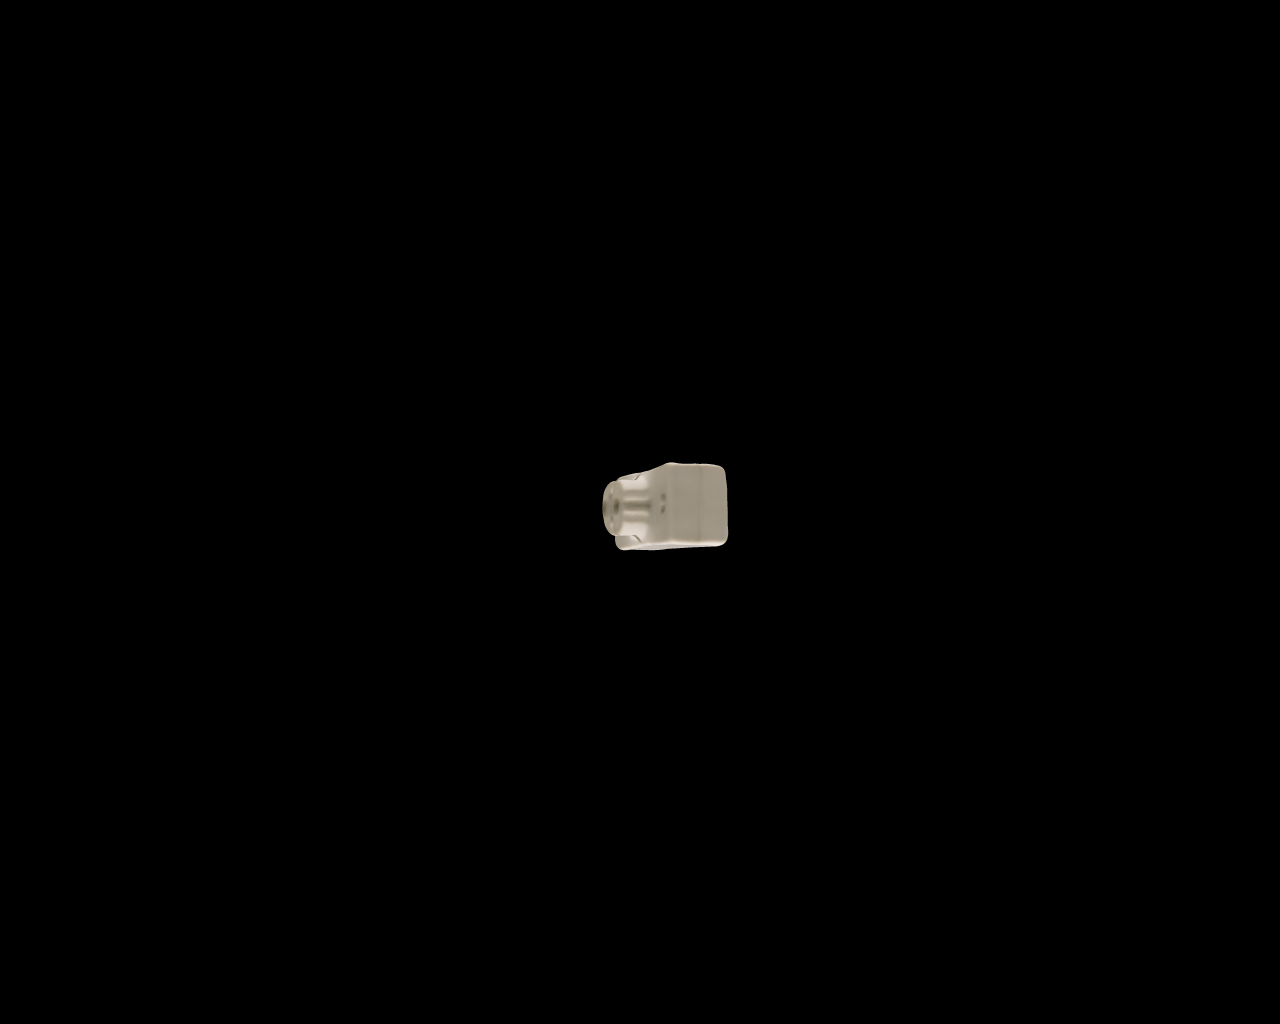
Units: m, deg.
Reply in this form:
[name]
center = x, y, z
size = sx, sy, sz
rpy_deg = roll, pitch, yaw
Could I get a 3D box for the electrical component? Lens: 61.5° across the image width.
[electrical component]
center = 0.001, -0.003, 0.650
size = 0.076, 0.047, 0.083
rpy_deg = 2, -5, -24
